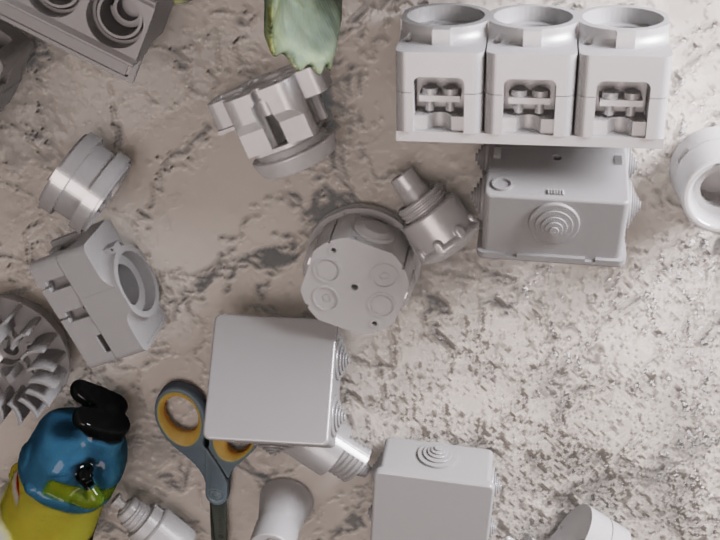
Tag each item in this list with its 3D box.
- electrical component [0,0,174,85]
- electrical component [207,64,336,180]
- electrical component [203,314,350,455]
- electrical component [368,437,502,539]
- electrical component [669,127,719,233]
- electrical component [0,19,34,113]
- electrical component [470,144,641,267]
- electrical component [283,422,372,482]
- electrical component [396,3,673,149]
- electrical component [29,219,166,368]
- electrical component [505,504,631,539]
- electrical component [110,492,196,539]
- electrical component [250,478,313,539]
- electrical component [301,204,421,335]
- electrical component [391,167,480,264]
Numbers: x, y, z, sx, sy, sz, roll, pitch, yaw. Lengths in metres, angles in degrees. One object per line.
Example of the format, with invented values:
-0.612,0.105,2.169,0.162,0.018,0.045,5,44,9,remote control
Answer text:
-0.178,-0.180,0.659,0.121,0.063,0.078,26,119,-5,electrical component
-0.050,-0.094,0.687,0.078,0.058,0.057,-17,111,18,electrical component
-0.059,0.081,0.764,0.100,0.048,0.099,2,75,9,electrical component
0.055,0.178,0.819,0.100,0.048,0.099,6,119,7,electrical component
0.222,-0.055,0.666,0.055,0.047,0.055,4,118,8,electrical component
-0.260,-0.123,0.708,0.050,0.055,0.089,34,118,-9,electrical component
0.119,-0.050,0.658,0.100,0.099,0.048,4,131,8,electrical component
-0.027,0.131,0.811,0.081,0.043,0.043,35,118,-10,electrical component
0.100,-0.118,0.629,0.150,0.089,0.061,3,118,8,electrical component
-0.183,0.016,0.773,0.056,0.050,0.089,-18,113,19,electrical component
0.137,0.230,0.831,0.074,0.052,0.138,32,118,-8,electrical component
-0.171,0.211,0.881,0.078,0.040,0.040,43,116,-13,electrical component
-0.064,0.200,0.842,0.044,0.065,0.044,4,118,8,electrical component
0.000,0.000,0.732,0.080,0.051,0.080,4,118,8,electrical component
0.045,-0.038,0.709,0.048,0.048,0.062,-34,98,24,electrical component
